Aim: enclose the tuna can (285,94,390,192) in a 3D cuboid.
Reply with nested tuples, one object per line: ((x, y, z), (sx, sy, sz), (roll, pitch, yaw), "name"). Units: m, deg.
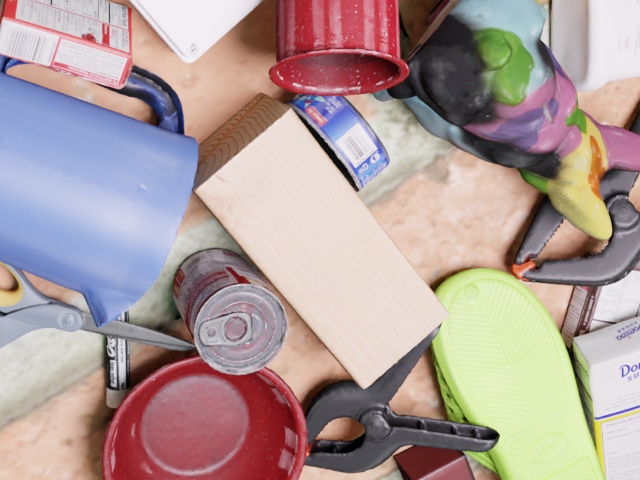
((0.013, -0.078, 0.794), (0.033, 0.086, 0.086), (-41, 113, -4), "tuna can")

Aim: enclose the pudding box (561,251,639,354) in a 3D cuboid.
((0.276, 0.064, 0.942), (0.113, 0.039, 0.090), (9, 102, -21), "pudding box")

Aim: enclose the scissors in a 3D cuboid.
((-0.203, 0.071, 0.796), (0.201, 0.016, 0.096), (30, 100, -15), "scissors")

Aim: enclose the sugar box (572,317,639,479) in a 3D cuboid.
((0.276, 0.147, 0.932), (0.093, 0.048, 0.176), (-16, 124, -3), "sugar box")

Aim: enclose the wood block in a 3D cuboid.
((-0.006, 0.001, 0.809), (0.091, 0.090, 0.206), (-40, 112, -3), "wood block")

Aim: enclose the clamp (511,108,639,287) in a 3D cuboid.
((0.249, -0.033, 0.890), (0.210, 0.036, 0.164), (-23, 79, 3), "clamp")

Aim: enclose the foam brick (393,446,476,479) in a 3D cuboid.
((0.106, 0.217, 0.925), (0.051, 0.053, 0.078), (-27, 110, -9), "foam brick")

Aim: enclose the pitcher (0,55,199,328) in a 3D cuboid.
((-0.210, -0.059, 0.718), (0.242, 0.149, 0.145), (22, 113, -18), "pitcher")

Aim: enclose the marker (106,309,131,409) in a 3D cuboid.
((-0.156, 0.070, 0.820), (0.020, 0.020, 0.121), (-3, 106, -17), "marker")

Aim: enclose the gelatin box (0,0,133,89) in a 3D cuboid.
((-0.172, -0.142, 0.724), (0.089, 0.073, 0.030), (14, 124, -21), "gelatin box")

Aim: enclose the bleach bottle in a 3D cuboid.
((0.314, -0.186, 0.870), (0.250, 0.068, 0.102), (-9, 109, -17), "bleach bottle")

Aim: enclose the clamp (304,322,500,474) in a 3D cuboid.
((0.057, 0.149, 0.866), (0.172, 0.039, 0.120), (-33, 92, 19), "clamp")

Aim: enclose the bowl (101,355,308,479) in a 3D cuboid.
((-0.094, 0.157, 0.844), (0.162, 0.055, 0.162), (-5, 106, -16), "bowl")

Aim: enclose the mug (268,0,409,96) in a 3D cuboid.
((0.009, -0.146, 0.723), (0.093, 0.117, 0.081), (1, 80, -13), "mug")

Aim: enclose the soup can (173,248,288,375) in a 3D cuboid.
((-0.069, 0.050, 0.796), (0.068, 0.102, 0.068), (-5, 106, -16), "soup can")
